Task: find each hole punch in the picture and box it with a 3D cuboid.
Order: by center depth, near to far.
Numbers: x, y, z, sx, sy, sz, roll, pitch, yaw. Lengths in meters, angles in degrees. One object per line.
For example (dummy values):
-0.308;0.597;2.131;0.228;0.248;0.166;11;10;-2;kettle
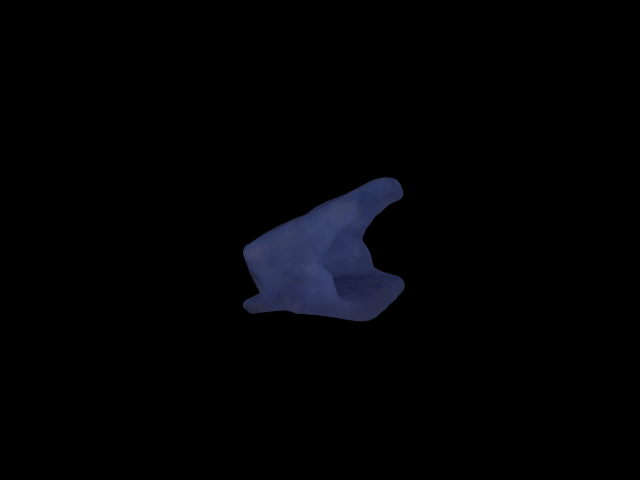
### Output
0.004;0.001;0.400;0.100;0.091;0.109;4;11;20;hole punch
